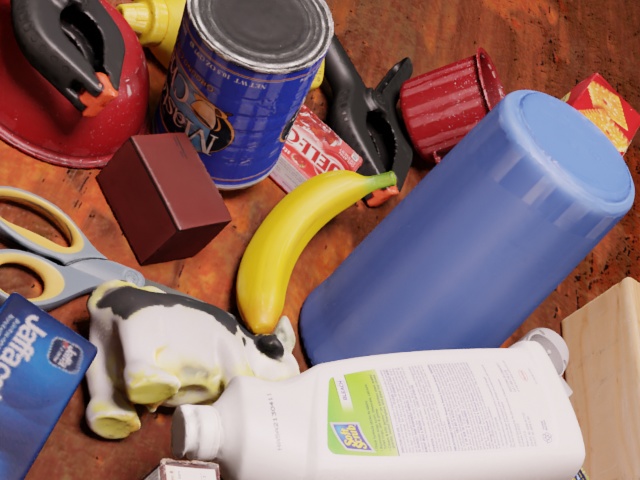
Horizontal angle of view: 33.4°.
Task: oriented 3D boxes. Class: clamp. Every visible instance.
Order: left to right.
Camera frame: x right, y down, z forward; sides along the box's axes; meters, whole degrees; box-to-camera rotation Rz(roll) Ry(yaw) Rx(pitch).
[{"bbox_3d":[-0.184,-0.161,0.703,0.120,0.039,0.171,0,59,-42],"label":"clamp"},{"bbox_3d":[0.035,-0.127,0.968,0.164,0.036,0.210,29,43,-35],"label":"clamp"}]

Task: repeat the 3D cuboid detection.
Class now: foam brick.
[{"bbox_3d":[-0.108,-0.029,0.743,0.052,0.051,0.078,-11,66,-48],"label":"foam brick"}]

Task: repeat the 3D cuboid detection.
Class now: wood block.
[{"bbox_3d":[0.276,0.148,0.924,0.090,0.090,0.206,30,42,-20],"label":"wood block"}]

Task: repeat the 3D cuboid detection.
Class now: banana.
[{"bbox_3d":[-0.018,-0.001,0.794,0.197,0.070,0.037,-51,126,-39],"label":"banana"}]

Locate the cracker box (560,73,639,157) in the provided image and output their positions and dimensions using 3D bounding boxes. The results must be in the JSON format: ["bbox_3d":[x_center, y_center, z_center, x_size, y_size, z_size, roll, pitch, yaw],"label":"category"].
[{"bbox_3d":[0.183,-0.043,0.939,0.072,0.164,0.213,46,38,1],"label":"cracker box"}]

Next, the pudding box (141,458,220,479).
[{"bbox_3d":[-0.083,0.183,0.553,0.039,0.090,0.113,14,49,-35],"label":"pudding box"}]

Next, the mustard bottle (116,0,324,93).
[{"bbox_3d":[-0.084,-0.172,0.880,0.191,0.058,0.096,-1,75,-43],"label":"mustard bottle"}]

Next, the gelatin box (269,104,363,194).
[{"bbox_3d":[-0.014,-0.072,0.885,0.089,0.030,0.073,43,39,-5],"label":"gelatin box"}]

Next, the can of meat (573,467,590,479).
[{"bbox_3d":[0.165,0.199,0.801,0.083,0.058,0.102,-7,64,-49],"label":"can of meat"}]

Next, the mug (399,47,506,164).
[{"bbox_3d":[0.126,-0.110,0.978,0.093,0.082,0.117,36,42,-57],"label":"mug"}]

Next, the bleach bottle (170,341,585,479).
[{"bbox_3d":[0.033,0.108,0.640,0.250,0.068,0.102,5,46,-26],"label":"bleach bottle"}]

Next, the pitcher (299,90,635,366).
[{"bbox_3d":[0.100,0.007,0.755,0.144,0.243,0.149,-16,62,-49],"label":"pitcher"}]

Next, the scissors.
[{"bbox_3d":[-0.137,0.037,0.688,0.201,0.016,0.096,35,41,-16],"label":"scissors"}]

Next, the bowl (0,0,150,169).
[{"bbox_3d":[-0.180,-0.131,0.760,0.162,0.055,0.162,25,44,-27],"label":"bowl"}]

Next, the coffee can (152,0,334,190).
[{"bbox_3d":[-0.059,-0.116,0.771,0.102,0.140,0.103,9,56,-14],"label":"coffee can"}]
